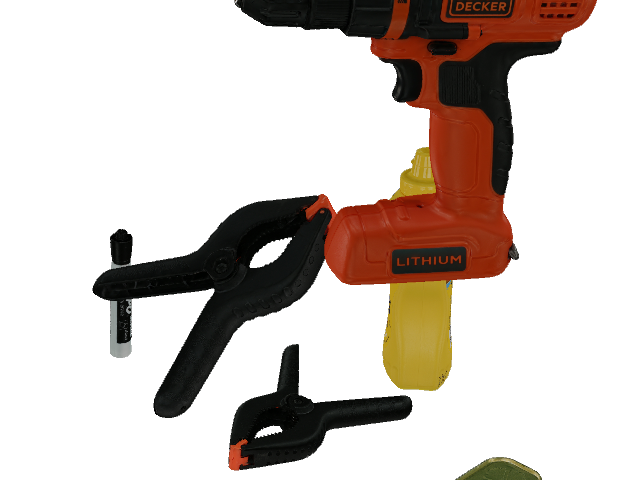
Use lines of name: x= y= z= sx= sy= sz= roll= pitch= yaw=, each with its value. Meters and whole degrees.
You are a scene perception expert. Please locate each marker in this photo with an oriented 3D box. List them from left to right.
marker: x=-0.171 y=0.046 z=0.913 sx=0.020 sy=0.121 sz=0.020 roll=5 pitch=28 yaw=-3

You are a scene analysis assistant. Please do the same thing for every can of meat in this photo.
can of meat: x=0.137 y=0.243 z=0.889 sx=0.101 sy=0.084 sz=0.058 roll=-21 pitch=28 yaw=-37

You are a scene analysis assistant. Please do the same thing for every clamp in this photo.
clamp: x=-0.059 y=0.035 z=0.688 sx=0.171 sy=0.120 sz=0.039 roll=-29 pitch=-28 yaw=6
clamp: x=-0.013 y=0.180 z=1.092 sx=0.165 sy=0.036 sz=0.209 roll=17 pitch=28 yaw=25

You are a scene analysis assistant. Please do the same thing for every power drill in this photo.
power drill: x=0.044 y=-0.068 z=0.562 sx=0.184 sy=0.188 sz=0.057 roll=-2 pitch=32 yaw=-9

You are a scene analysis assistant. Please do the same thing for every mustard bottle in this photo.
mustard bottle: x=0.082 y=0.018 z=0.854 sx=0.058 sy=0.192 sz=0.096 roll=3 pitch=26 yaw=5
